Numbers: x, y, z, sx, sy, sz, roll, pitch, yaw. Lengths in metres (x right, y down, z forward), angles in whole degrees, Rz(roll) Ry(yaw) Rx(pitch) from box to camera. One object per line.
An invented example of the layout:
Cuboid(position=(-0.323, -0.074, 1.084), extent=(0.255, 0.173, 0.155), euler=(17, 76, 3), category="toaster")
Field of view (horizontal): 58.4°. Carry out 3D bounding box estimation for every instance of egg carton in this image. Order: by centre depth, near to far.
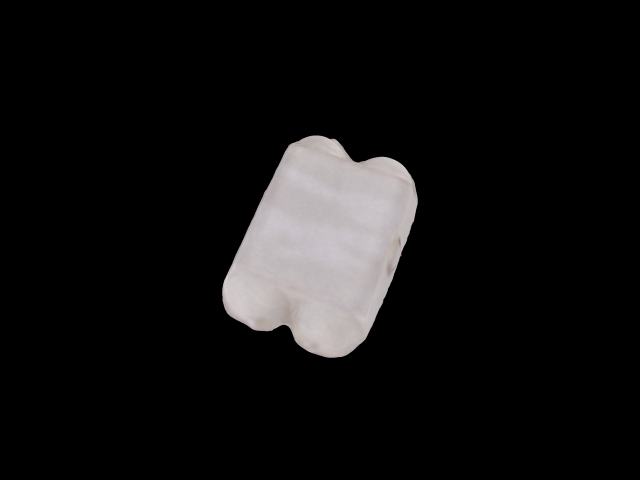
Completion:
Cuboid(position=(0.004, 0.001, 0.400), extent=(0.107, 0.069, 0.150), euler=(19, 70, 7), category="egg carton")
